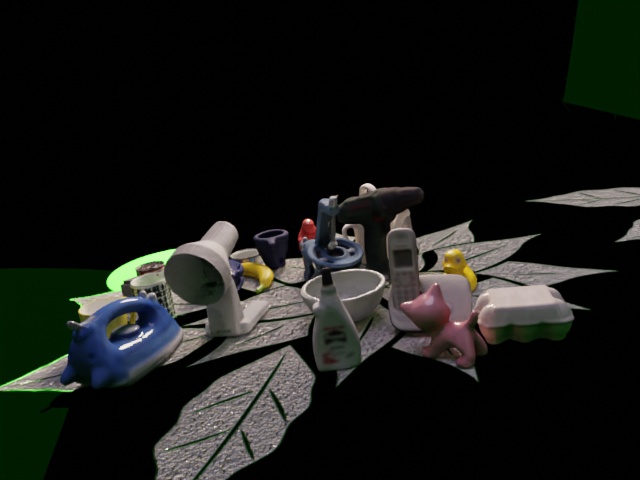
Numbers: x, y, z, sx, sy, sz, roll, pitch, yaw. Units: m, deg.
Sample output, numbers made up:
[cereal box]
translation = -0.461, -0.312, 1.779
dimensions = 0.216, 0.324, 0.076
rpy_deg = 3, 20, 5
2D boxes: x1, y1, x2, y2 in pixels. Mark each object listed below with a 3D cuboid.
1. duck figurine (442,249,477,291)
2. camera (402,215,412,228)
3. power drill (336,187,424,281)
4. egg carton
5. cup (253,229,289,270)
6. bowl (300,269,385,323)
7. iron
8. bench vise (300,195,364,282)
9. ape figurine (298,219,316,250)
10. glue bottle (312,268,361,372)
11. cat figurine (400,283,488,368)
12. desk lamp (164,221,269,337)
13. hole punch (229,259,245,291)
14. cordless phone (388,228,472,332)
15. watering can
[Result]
[duck figurine]
translation = 0.278, 0.060, 1.169
dimensions = 0.077, 0.086, 0.105
rpy_deg = 1, 19, 32
[camera]
translation = 0.184, -0.055, 1.593
dimensions = 0.143, 0.101, 0.137
rpy_deg = -5, 16, 13
[power drill]
translation = 0.143, -0.019, 1.292
dimensions = 0.228, 0.208, 0.076
rpy_deg = 4, 21, 39
[egg carton]
translation = 0.334, 0.123, 0.949
dimensions = 0.150, 0.069, 0.107
rpy_deg = -6, 16, 10
[cup]
translation = -0.118, 0.032, 1.469
dimensions = 0.091, 0.095, 0.117
rpy_deg = -10, 16, -5
[bowl]
translation = 0.049, 0.118, 1.113
dimensions = 0.167, 0.075, 0.167
rpy_deg = -8, 16, 3
[iron]
translation = -0.350, 0.166, 1.046
dimensions = 0.118, 0.141, 0.259
rpy_deg = -1, 18, 27
[bench vise]
translation = 0.004, 0.008, 1.255
dimensions = 0.206, 0.220, 0.122
rpy_deg = 5, 22, 41
[ape figurine]
translation = -0.030, -0.012, 1.579
dimensions = 0.078, 0.092, 0.076
rpy_deg = -16, 17, -23
[glue bottle]
translation = 0.020, 0.126, 0.922
dimensions = 0.078, 0.173, 0.037
rpy_deg = -10, 16, -4
[cat figurine]
translation = 0.196, 0.130, 0.914
dimensions = 0.127, 0.118, 0.067
rpy_deg = 5, 21, 40
[desk lamp]
translation = -0.199, 0.082, 1.123
dimensions = 0.117, 0.214, 0.203
rpy_deg = -4, 17, 18
[hole punch]
translation = -0.238, 0.076, 1.387
dimensions = 0.101, 0.091, 0.108
rpy_deg = -8, 16, 4
[cordless phone]
translation = 0.189, 0.067, 1.011
dimensions = 0.147, 0.185, 0.094
rpy_deg = -6, 16, 12
[watering can]
translation = 0.138, -0.047, 1.420
dimensions = 0.173, 0.194, 0.100
rpy_deg = -22, 20, -37
